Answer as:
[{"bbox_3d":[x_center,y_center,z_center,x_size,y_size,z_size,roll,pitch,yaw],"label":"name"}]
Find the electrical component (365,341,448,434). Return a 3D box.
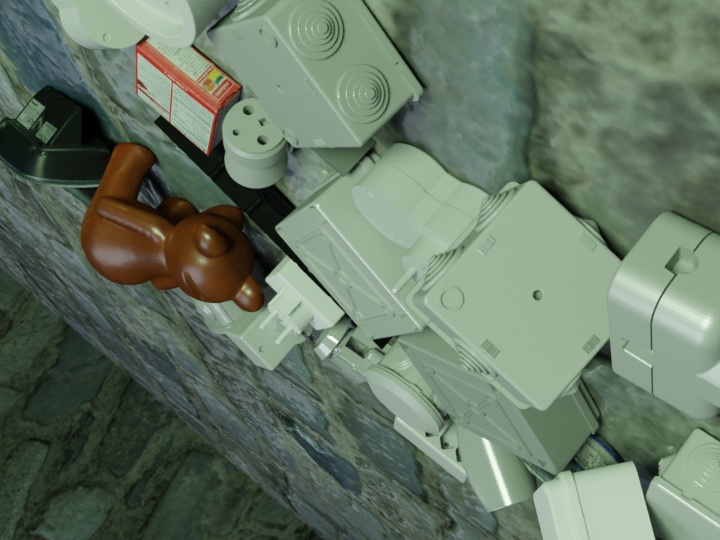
[{"bbox_3d":[0.048,0.097,0.912,0.080,0.051,0.080,37,162,14],"label":"electrical component"}]

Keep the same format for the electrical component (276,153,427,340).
[{"bbox_3d":[0.007,-0.012,0.713,0.108,0.056,0.109,49,162,-7],"label":"electrical component"}]

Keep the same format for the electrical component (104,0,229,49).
[{"bbox_3d":[-0.106,-0.177,0.562,0.108,0.060,0.108,37,162,14],"label":"electrical component"}]

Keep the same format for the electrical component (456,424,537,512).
[{"bbox_3d":[0.120,0.152,0.881,0.079,0.043,0.077,4,-116,-57],"label":"electrical component"}]

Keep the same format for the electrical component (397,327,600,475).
[{"bbox_3d":[0.097,0.076,0.747,0.109,0.056,0.108,22,154,47],"label":"electrical component"}]

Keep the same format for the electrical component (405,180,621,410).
[{"bbox_3d":[0.086,0.013,0.550,0.100,0.099,0.048,43,176,-3],"label":"electrical component"}]

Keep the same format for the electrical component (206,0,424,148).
[{"bbox_3d":[-0.027,-0.110,0.571,0.099,0.048,0.100,52,161,-23],"label":"electrical component"}]

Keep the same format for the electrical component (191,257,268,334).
[{"bbox_3d":[-0.125,0.020,1.051,0.080,0.080,0.051,17,145,54],"label":"electrical component"}]

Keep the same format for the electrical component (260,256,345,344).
[{"bbox_3d":[-0.053,0.028,0.918,0.066,0.076,0.047,44,163,-9],"label":"electrical component"}]

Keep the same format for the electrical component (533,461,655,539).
[{"bbox_3d":[0.153,0.173,0.709,0.113,0.057,0.078,73,-175,-73],"label":"electrical component"}]

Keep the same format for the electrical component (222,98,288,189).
[{"bbox_3d":[-0.071,-0.086,0.734,0.045,0.045,0.055,39,162,9],"label":"electrical component"}]

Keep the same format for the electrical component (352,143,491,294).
[{"bbox_3d":[0.049,-0.008,0.617,0.138,0.073,0.052,35,162,19],"label":"electrical component"}]

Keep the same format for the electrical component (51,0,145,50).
[{"bbox_3d":[-0.184,-0.201,0.685,0.074,0.052,0.138,14,148,55],"label":"electrical component"}]

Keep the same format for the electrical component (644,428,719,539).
[{"bbox_3d":[0.226,0.151,0.663,0.100,0.048,0.099,34,161,23],"label":"electrical component"}]

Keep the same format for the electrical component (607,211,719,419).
[{"bbox_3d":[0.156,0.025,0.501,0.059,0.053,0.095,31,160,30],"label":"electrical component"}]

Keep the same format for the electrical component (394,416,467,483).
[{"bbox_3d":[0.077,0.153,0.992,0.083,0.047,0.075,37,162,13],"label":"electrical component"}]

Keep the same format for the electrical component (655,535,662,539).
[{"bbox_3d":[0.255,0.238,0.792,0.105,0.060,0.186,36,162,18],"label":"electrical component"}]

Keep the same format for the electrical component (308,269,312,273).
[{"bbox_3d":[0.000,0.000,0.799,0.065,0.044,0.044,34,162,10],"label":"electrical component"}]

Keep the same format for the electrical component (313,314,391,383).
[{"bbox_3d":[-0.008,0.071,0.982,0.055,0.048,0.066,35,163,-6],"label":"electrical component"}]

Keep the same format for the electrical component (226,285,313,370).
[{"bbox_3d":[-0.067,0.047,0.984,0.047,0.083,0.076,49,161,-23],"label":"electrical component"}]
